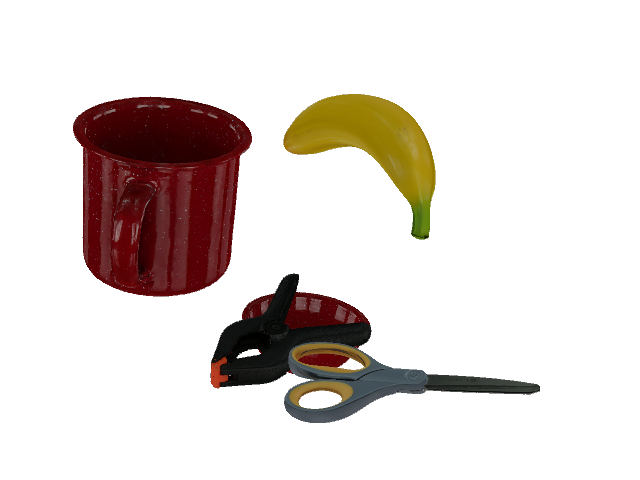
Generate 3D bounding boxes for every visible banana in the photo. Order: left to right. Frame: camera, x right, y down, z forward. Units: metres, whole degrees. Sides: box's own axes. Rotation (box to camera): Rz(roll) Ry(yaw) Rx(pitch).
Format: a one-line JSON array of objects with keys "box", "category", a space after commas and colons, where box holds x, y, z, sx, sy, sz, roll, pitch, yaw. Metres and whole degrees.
[{"box": [0.027, -0.068, 0.735, 0.037, 0.070, 0.198, 22, 10, -33], "category": "banana"}]

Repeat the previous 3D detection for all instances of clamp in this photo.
[{"box": [-0.048, 0.091, 1.076, 0.171, 0.039, 0.120, -19, 38, -31], "category": "clamp"}]

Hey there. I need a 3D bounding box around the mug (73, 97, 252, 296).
[{"box": [-0.088, -0.017, 0.566, 0.093, 0.081, 0.117, 8, 28, 1], "category": "mug"}]

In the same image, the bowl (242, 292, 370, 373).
[{"box": [-0.020, 0.123, 1.335, 0.162, 0.055, 0.162, 6, 22, -2], "category": "bowl"}]

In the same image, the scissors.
[{"box": [0.059, 0.120, 0.830, 0.202, 0.016, 0.096, 11, 37, 24], "category": "scissors"}]
